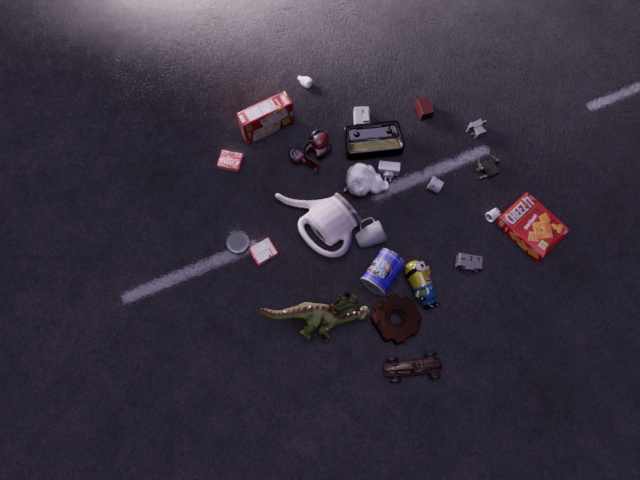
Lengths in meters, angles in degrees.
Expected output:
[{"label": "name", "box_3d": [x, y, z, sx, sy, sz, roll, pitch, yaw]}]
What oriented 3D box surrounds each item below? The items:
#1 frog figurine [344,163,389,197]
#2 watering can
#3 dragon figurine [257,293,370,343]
[{"label": "frog figurine", "box_3d": [0.181, -0.221, 1.964, 0.160, 0.120, 0.140, 17, 52, 17]}, {"label": "watering can", "box_3d": [0.006, -0.097, 1.923, 0.226, 0.102, 0.351, -35, 72, -13]}, {"label": "dragon figurine", "box_3d": [0.015, 0.229, 1.710, 0.239, 0.407, 0.125, -38, 53, 28]}]
